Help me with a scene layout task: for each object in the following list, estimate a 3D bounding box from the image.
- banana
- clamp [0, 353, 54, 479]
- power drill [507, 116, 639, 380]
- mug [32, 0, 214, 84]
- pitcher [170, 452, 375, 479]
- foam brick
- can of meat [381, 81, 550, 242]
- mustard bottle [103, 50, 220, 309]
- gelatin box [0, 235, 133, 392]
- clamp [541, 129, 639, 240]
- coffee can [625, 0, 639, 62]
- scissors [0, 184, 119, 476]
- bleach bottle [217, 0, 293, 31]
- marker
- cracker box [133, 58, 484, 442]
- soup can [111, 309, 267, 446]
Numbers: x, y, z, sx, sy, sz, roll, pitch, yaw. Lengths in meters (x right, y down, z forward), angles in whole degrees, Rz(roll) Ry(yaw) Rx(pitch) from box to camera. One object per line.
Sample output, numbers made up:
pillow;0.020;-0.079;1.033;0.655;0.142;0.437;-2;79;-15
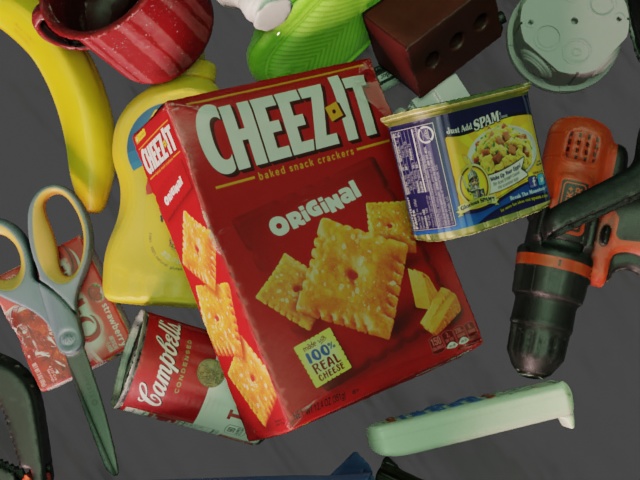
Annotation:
banana;-0.192;-0.115;0.769;0.070;0.037;0.198;-37;83;13
clamp;-0.270;0.106;0.749;0.164;0.036;0.210;-37;84;-1
power drill;0.229;0.019;0.728;0.187;0.057;0.184;12;85;3
mug;-0.133;-0.151;0.703;0.117;0.081;0.093;-16;66;19
pitcher;-0.078;0.220;0.665;0.243;0.149;0.145;-3;101;16
foam brick;0.078;-0.147;0.729;0.078;0.053;0.051;-39;54;-9
can of meat;0.097;-0.050;0.688;0.101;0.058;0.084;-17;96;-34
mustard bottle;-0.097;-0.050;0.744;0.096;0.058;0.191;5;83;-15
gelatin box;-0.180;0.051;0.754;0.073;0.030;0.089;-27;85;-1
clamp;0.223;-0.041;0.691;0.120;0.039;0.171;25;76;2
coffee can;0.291;-0.165;0.720;0.140;0.103;0.103;-14;84;1
scissors;-0.190;0.062;0.729;0.096;0.016;0.202;-5;83;3
bleach bottle;-0.089;-0.237;0.712;0.068;0.102;0.251;-33;70;3
marker;0.079;-0.133;0.767;0.121;0.020;0.020;-27;84;-1
cracker box;-0.005;0.001;0.696;0.163;0.072;0.214;-18;84;-32
soup can;-0.081;0.093;0.715;0.102;0.069;0.068;18;85;-15
